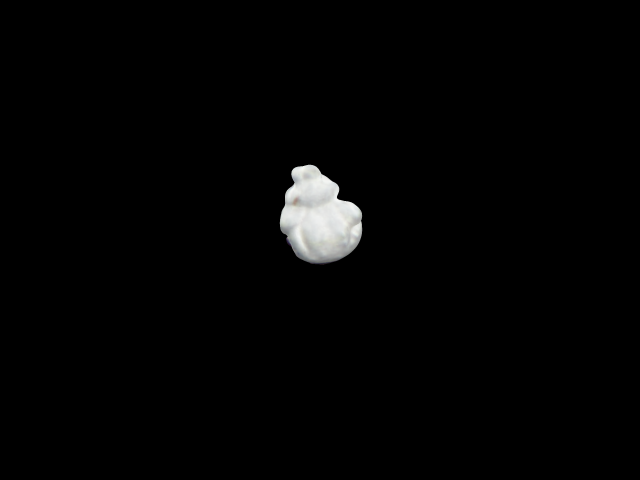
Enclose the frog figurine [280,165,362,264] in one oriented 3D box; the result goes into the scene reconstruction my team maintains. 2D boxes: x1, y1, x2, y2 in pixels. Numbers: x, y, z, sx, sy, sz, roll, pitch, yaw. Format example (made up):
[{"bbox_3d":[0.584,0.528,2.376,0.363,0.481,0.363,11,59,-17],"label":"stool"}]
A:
[{"bbox_3d":[0.003,-0.043,0.850,0.137,0.155,0.126,2,42,2],"label":"frog figurine"}]
